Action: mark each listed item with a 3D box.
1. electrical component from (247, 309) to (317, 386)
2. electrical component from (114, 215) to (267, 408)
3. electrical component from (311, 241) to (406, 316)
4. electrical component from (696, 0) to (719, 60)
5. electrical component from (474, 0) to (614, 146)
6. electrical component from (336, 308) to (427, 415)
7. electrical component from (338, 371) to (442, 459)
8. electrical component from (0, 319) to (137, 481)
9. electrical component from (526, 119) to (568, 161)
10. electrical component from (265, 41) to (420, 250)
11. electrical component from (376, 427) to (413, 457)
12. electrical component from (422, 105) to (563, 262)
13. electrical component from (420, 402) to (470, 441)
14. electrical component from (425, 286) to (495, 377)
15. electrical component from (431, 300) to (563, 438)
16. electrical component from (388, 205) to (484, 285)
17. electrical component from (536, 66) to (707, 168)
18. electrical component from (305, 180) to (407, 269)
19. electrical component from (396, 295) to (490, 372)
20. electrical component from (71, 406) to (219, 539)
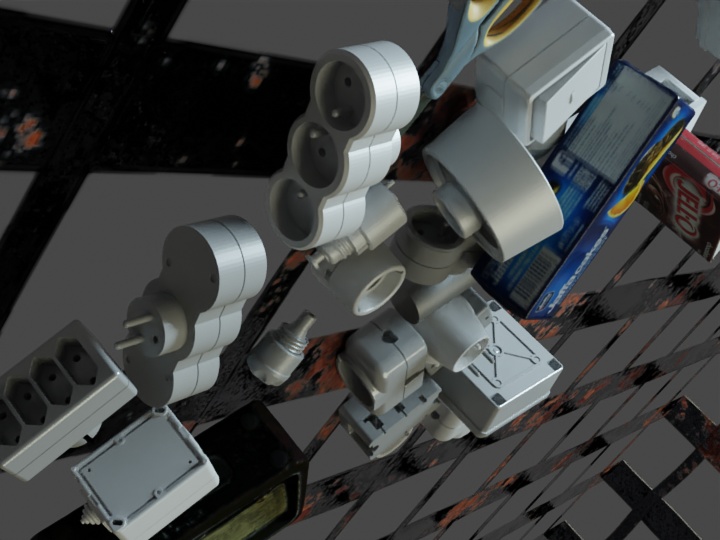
[{"bbox_3d":[-0.056,0.056,0.810,0.061,0.035,0.035,-51,156,11],"label":"electrical component"},{"bbox_3d":[-0.114,0.030,0.646,0.074,0.052,0.138,-17,146,-45],"label":"electrical component"},{"bbox_3d":[0.000,0.000,0.786,0.055,0.047,0.055,-35,156,-18],"label":"electrical component"},{"bbox_3d":[0.348,-0.240,0.922,0.109,0.056,0.108,-43,157,-1],"label":"electrical component"},{"bbox_3d":[0.133,-0.140,0.742,0.096,0.061,0.061,-38,157,-12],"label":"electrical component"},{"bbox_3d":[0.018,0.085,0.955,0.059,0.053,0.095,-34,156,-20],"label":"electrical component"},{"bbox_3d":[0.027,0.129,1.043,0.089,0.055,0.050,-36,156,-16],"label":"electrical component"},{"bbox_3d":[-0.178,0.083,0.642,0.083,0.047,0.075,-39,157,-10],"label":"electrical component"},{"bbox_3d":[0.135,-0.114,0.812,0.043,0.043,0.081,-37,156,-15],"label":"electrical component"},{"bbox_3d":[-0.001,-0.076,0.647,0.074,0.052,0.138,-21,149,-42],"label":"electrical component"},{"bbox_3d":[0.021,0.156,1.091,0.055,0.047,0.055,-35,156,-18],"label":"electrical component"},{"bbox_3d":[0.087,-0.055,0.761,0.060,0.108,0.108,-35,157,-3],"label":"electrical component"},{"bbox_3d":[0.112,0.151,1.222,0.095,0.053,0.059,-21,149,-42],"label":"electrical component"},{"bbox_3d":[0.095,0.068,1.022,0.083,0.075,0.047,-41,157,-5],"label":"electrical component"},{"bbox_3d":[0.128,0.098,1.088,0.109,0.108,0.056,-24,149,-38],"label":"electrical component"},{"bbox_3d":[0.078,-0.021,0.869,0.138,0.052,0.073,-23,150,-39],"label":"electrical component"},{"bbox_3d":[0.215,-0.105,0.934,0.150,0.061,0.089,-31,154,-26],"label":"electrical component"},{"bbox_3d":[-0.004,-0.029,0.738,0.078,0.040,0.040,-39,157,-9],"label":"electrical component"},{"bbox_3d":[0.071,0.058,0.964,0.044,0.077,0.079,-30,154,-28],"label":"electrical component"},{"bbox_3d":[-0.158,0.154,0.777,0.096,0.061,0.061,-37,156,-15],"label":"electrical component"}]
